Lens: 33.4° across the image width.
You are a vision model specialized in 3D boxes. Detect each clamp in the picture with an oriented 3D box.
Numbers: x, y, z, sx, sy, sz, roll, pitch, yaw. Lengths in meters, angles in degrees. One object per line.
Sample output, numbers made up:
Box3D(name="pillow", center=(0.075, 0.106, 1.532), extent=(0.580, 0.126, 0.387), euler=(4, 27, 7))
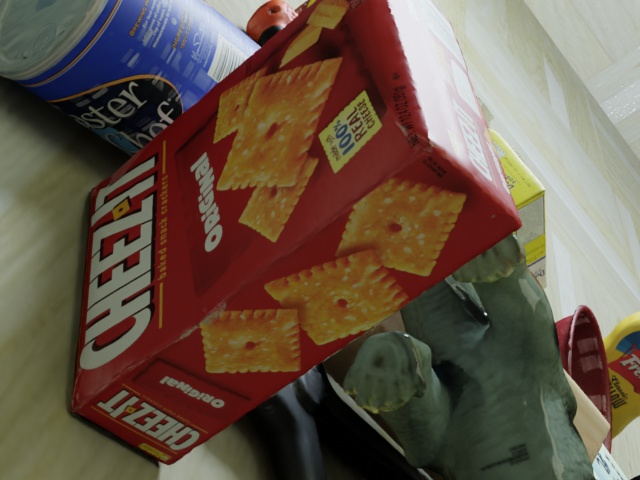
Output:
Box3D(name="clamp", center=(-0.010, 0.093, 0.621), extent=(0.210, 0.036, 0.164), euler=(63, 22, 8))

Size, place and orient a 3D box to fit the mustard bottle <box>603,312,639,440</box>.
Box3D(name="mustard bottle", center=(0.312, 0.122, 1.032), extent=(0.096, 0.192, 0.058), euler=(55, 22, -3))

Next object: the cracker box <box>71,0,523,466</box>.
Box3D(name="cracker box", center=(-0.024, -0.018, 0.512), extent=(0.072, 0.214, 0.164), euler=(38, 28, -33))

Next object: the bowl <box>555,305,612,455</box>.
Box3D(name="bowl", center=(0.217, 0.140, 0.953), extent=(0.161, 0.055, 0.162), euler=(23, 64, -60))

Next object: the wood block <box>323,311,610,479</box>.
Box3D(name="wood block", center=(0.090, 0.092, 0.708), extent=(0.206, 0.091, 0.090), euler=(47, 61, -24))

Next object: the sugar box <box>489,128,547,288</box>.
Box3D(name="sugar box", center=(0.179, -0.020, 1.042), extent=(0.093, 0.048, 0.176), euler=(57, -10, 34))

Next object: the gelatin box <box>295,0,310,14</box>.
Box3D(name="gelatin box", center=(0.022, -0.210, 1.031), extent=(0.073, 0.089, 0.030), euler=(59, 23, 6))

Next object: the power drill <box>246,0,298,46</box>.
Box3D(name="power drill", center=(0.002, -0.103, 0.892), extent=(0.184, 0.057, 0.187), euler=(44, 22, -19))

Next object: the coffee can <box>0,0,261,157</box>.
Box3D(name="coffee can", center=(-0.103, -0.103, 0.615), extent=(0.140, 0.103, 0.103), euler=(34, 31, -42))
